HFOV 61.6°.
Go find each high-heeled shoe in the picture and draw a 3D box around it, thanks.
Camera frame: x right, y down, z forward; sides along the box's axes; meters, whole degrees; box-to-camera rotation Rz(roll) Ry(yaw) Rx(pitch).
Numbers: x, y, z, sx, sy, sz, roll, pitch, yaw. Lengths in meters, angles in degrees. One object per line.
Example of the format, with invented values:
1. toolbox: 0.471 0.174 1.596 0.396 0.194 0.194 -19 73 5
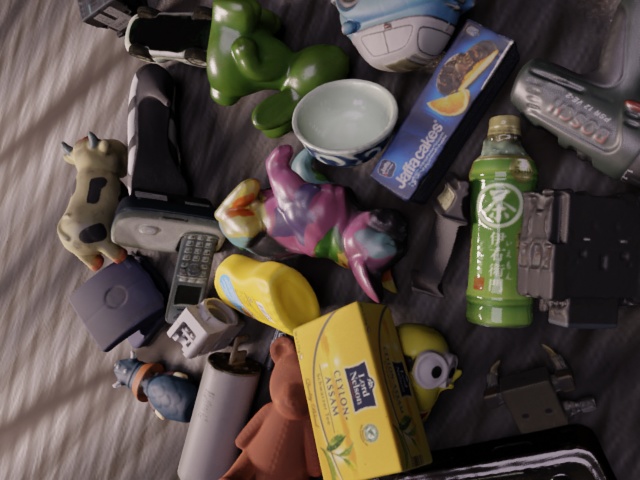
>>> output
1. high-heeled shoe: -0.253 -0.130 0.798 0.145 0.086 0.248 42 124 49

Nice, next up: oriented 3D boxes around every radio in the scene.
1. radio: 0.199 0.286 0.570 0.230 0.073 0.131 -21 81 23

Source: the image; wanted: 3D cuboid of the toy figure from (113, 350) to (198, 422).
1. toy figure: -0.239 0.216 0.784 0.155 0.064 0.057 18 135 29

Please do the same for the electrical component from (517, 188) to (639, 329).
1. electrical component: 0.259 0.018 0.526 0.115 0.058 0.134 1 90 -12

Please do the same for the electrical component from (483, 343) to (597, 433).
1. electrical component: 0.229 0.160 0.576 0.102 0.045 0.078 -29 106 25

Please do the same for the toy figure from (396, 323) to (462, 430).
1. toy figure: 0.089 0.182 0.620 0.089 0.082 0.180 31 105 26

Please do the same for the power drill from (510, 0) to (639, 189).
1. power drill: 0.325 -0.160 0.520 0.232 0.086 0.207 31 110 25

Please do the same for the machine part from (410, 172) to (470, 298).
1. machine part: 0.138 -0.005 0.609 0.039 0.084 0.138 11 105 -7

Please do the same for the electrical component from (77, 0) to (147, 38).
1. electrical component: -0.321 -0.355 0.796 0.075 0.119 0.047 -20 81 21

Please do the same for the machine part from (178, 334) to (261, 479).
1. machine part: -0.136 0.243 0.724 0.079 0.079 0.243 20 98 24

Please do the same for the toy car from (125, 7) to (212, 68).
1. toy car: -0.204 -0.290 0.770 0.202 0.056 0.073 15 93 30

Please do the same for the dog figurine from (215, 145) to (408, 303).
1. dog figurine: -0.001 -0.002 0.651 0.191 0.108 0.219 -43 76 17

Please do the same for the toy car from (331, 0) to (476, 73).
1. toy car: 0.094 -0.240 0.598 0.162 0.109 0.102 7 99 43

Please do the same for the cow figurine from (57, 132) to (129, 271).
1. cow figurine: -0.329 -0.068 0.788 0.086 0.127 0.195 -10 55 22

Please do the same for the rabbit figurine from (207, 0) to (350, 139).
1. rabbit figurine: -0.052 -0.211 0.673 0.170 0.121 0.159 16 94 9

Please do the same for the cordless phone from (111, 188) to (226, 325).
1. cordless phone: -0.215 0.029 0.738 0.089 0.146 0.184 -135 57 -61

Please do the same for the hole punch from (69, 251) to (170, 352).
1. hole punch: -0.290 0.093 0.795 0.116 0.092 0.142 -47 68 13

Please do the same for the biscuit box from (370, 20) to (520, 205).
1. biscuit box: 0.140 -0.137 0.608 0.059 0.063 0.202 37 104 21

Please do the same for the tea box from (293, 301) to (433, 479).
1. tea box: 0.041 0.161 0.569 0.098 0.068 0.170 -30 61 31

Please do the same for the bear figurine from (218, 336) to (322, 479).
1. bear figurine: -0.039 0.229 0.656 0.120 0.132 0.195 20 104 7
